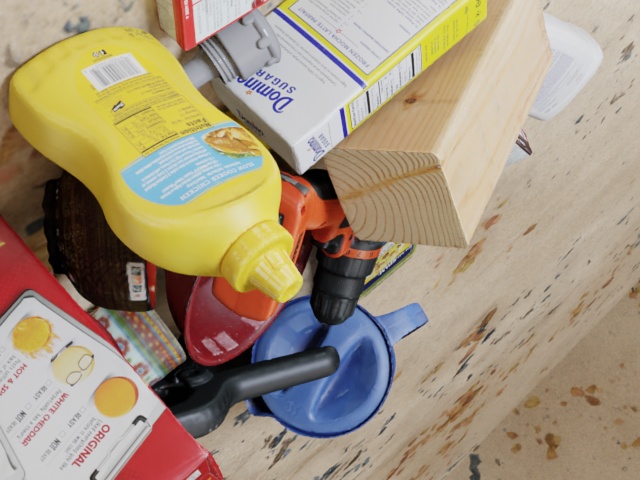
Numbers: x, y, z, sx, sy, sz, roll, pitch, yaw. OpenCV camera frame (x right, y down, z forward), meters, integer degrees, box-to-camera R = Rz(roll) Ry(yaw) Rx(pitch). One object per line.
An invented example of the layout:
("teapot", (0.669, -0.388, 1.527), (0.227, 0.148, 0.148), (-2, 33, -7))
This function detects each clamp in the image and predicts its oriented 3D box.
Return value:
("clamp", (-0.090, 0.121, 0.857), (0.209, 0.165, 0.036), (-35, 121, -60))

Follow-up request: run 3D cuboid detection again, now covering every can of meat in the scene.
("can of meat", (0.048, 0.000, 1.054), (0.102, 0.057, 0.084), (-39, 156, -15))

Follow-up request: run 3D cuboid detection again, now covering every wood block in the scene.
("wood block", (0.091, -0.101, 0.778), (0.205, 0.091, 0.090), (-60, 141, -35))

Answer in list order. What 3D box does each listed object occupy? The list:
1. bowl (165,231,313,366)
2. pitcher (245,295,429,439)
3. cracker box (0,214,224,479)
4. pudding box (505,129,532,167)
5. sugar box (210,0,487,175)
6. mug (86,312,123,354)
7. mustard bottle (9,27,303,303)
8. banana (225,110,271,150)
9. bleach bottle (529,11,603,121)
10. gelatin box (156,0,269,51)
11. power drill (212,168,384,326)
("bowl", (-0.071, 0.017, 0.843), (0.161, 0.055, 0.162), (-45, 152, -33))
("pitcher", (0.026, 0.122, 1.090), (0.242, 0.149, 0.145), (33, 71, -80))
("cracker box", (-0.185, 0.111, 0.614), (0.164, 0.214, 0.072), (-41, 156, -13))
("pudding box", (0.145, -0.084, 1.057), (0.114, 0.039, 0.090), (-24, 166, 19))
("sugar box", (0.019, -0.134, 0.718), (0.176, 0.093, 0.048), (-41, 156, -9))
("mug", (-0.204, 0.095, 0.736), (0.117, 0.093, 0.082), (19, 120, -48))
("mustard bottle", (-0.078, -0.036, 0.578), (0.096, 0.192, 0.058), (-28, 152, -36))
("banana", (-0.047, -0.073, 0.780), (0.197, 0.037, 0.070), (-24, 148, -43))
("bleach bottle", (0.179, -0.176, 0.976), (0.103, 0.068, 0.250), (-52, 156, 16))
("gelatin box", (-0.055, -0.163, 0.619), (0.089, 0.030, 0.073), (-37, 156, -22))
("power drill", (-0.005, 0.001, 0.816), (0.187, 0.057, 0.184), (-24, 132, -58))
